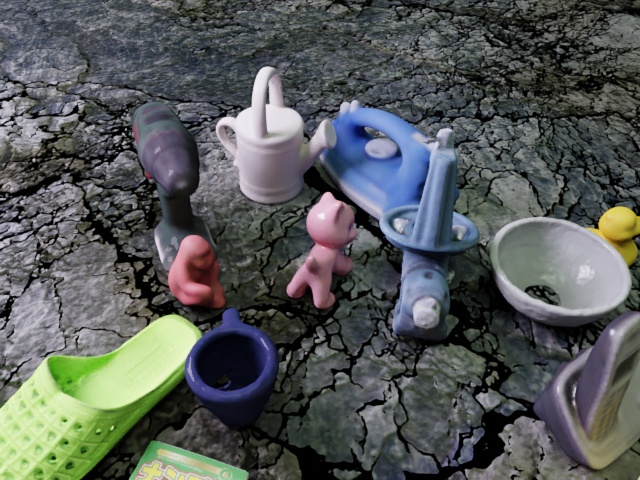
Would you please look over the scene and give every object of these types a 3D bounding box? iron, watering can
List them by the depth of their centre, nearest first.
[{"bbox_3d":[-0.065,-0.157,0.832,0.173,0.194,0.101,-3,44,-6],"label":"watering can"},{"bbox_3d":[0.086,-0.137,0.857,0.119,0.141,0.257,-32,54,-31],"label":"iron"}]

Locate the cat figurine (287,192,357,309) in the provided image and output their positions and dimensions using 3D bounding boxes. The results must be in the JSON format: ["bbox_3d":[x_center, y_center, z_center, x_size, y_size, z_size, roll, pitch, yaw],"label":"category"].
[{"bbox_3d":[0.007,0.003,0.726,0.067,0.118,0.128,16,45,14],"label":"cat figurine"}]

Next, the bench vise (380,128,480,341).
[{"bbox_3d":[0.140,-0.002,0.663,0.121,0.220,0.207,-6,44,-8],"label":"bench vise"}]

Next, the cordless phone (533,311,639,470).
[{"bbox_3d":[0.299,0.127,0.563,0.148,0.185,0.094,-28,51,-28],"label":"cordless phone"}]

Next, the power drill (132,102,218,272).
[{"bbox_3d":[-0.181,-0.063,0.719,0.076,0.208,0.229,-16,47,-18],"label":"power drill"}]

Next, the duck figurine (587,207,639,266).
[{"bbox_3d":[0.390,-0.006,0.777,0.104,0.086,0.077,-6,45,-9],"label":"duck figurine"}]

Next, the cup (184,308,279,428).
[{"bbox_3d":[-0.089,0.140,0.596,0.092,0.095,0.117,-5,44,-8],"label":"cup"}]

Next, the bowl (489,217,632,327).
[{"bbox_3d":[0.291,0.051,0.720,0.167,0.075,0.167,1,44,-1],"label":"bowl"}]

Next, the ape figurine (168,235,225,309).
[{"bbox_3d":[-0.151,0.034,0.704,0.076,0.092,0.078,13,45,11],"label":"ape figurine"}]
